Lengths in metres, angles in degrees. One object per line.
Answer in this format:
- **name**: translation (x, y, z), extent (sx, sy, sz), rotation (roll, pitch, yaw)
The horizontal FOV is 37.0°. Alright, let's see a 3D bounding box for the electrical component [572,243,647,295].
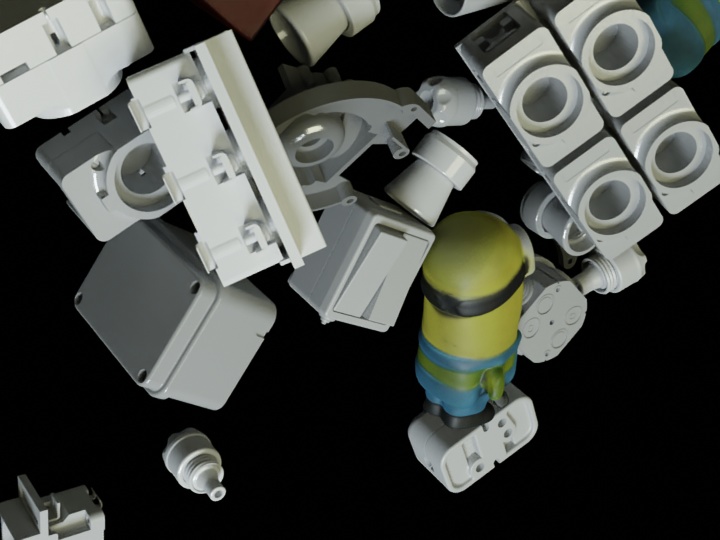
- **electrical component**: translation (0.208, 0.000, 0.911), extent (0.062, 0.043, 0.043), rotation (-28, 129, -18)

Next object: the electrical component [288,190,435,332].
- **electrical component**: translation (0.000, 0.000, 0.749), extent (0.062, 0.061, 0.096), rotation (17, 105, -41)

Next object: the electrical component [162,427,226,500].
- **electrical component**: translation (-0.112, 0.138, 0.749), extent (0.035, 0.061, 0.035), rotation (-18, 125, -27)

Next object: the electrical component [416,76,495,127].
- **electrical component**: translation (0.070, -0.118, 0.749), extent (0.061, 0.035, 0.035), rotation (-7, 119, -35)

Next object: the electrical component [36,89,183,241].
- **electrical component**: translation (-0.130, -0.065, 0.621), extent (0.089, 0.056, 0.050), rotation (-36, 131, -13)

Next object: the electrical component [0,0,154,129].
- **electrical component**: translation (-0.163, -0.119, 0.570), extent (0.089, 0.050, 0.055), rotation (-33, 130, -16)

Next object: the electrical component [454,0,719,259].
- **electrical component**: translation (0.163, -0.105, 0.730), extent (0.105, 0.060, 0.186), rotation (-36, 123, 8)

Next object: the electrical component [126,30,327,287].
- **electrical component**: translation (-0.073, -0.058, 0.571), extent (0.063, 0.078, 0.121), rotation (-25, 105, -4)

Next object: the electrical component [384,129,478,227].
- **electrical component**: translation (0.050, -0.065, 0.759), extent (0.055, 0.045, 0.045), rotation (-52, 133, 1)

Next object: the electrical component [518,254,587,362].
- **electrical component**: translation (0.140, 0.031, 0.875), extent (0.080, 0.051, 0.080), rotation (-17, 124, -27)

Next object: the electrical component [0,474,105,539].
- **electrical component**: translation (-0.205, 0.177, 0.718), extent (0.064, 0.042, 0.081), rotation (-13, 123, -34)

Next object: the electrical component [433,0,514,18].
- **electrical component**: translation (0.087, -0.212, 0.700), extent (0.077, 0.043, 0.079), rotation (-21, 126, -25)

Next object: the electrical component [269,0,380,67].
- **electrical component**: translation (-0.022, -0.157, 0.653), extent (0.055, 0.045, 0.045), rotation (-38, 132, -12)

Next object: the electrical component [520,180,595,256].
- **electrical component**: translation (0.159, -0.042, 0.842), extent (0.045, 0.055, 0.045), rotation (-17, 124, -27)

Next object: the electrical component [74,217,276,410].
- **electrical component**: translation (-0.114, 0.022, 0.645), extent (0.057, 0.113, 0.078), rotation (25, 99, -45)

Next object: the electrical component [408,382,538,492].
- **electrical component**: translation (0.091, 0.129, 0.891), extent (0.095, 0.059, 0.053), rotation (-33, 130, -16)

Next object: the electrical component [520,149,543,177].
- **electrical component**: translation (0.149, -0.111, 0.804), extent (0.079, 0.043, 0.077), rotation (30, 96, -42)
